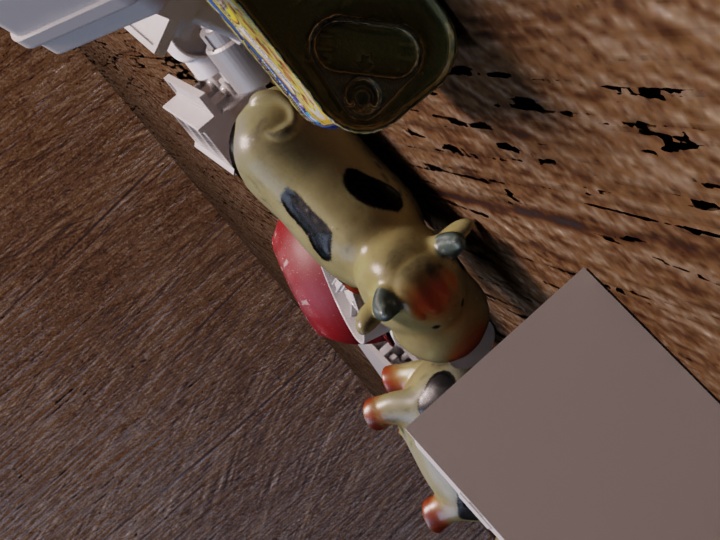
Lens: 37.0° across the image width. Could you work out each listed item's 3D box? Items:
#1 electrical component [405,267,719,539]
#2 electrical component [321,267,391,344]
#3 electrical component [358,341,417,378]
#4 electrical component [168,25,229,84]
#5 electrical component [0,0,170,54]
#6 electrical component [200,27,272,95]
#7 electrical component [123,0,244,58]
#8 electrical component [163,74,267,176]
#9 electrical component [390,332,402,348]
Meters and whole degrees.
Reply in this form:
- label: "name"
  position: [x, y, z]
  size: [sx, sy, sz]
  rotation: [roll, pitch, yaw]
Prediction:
- label: "electrical component"
  position: [0.122, 0.107, 0.471]
  size: [0.186, 0.105, 0.060]
  rotation: [47, 173, 14]
- label: "electrical component"
  position: [0.000, 0.000, 0.749]
  size: [0.099, 0.064, 0.099]
  rotation: [48, 147, 45]
- label: "electrical component"
  position: [0.060, 0.096, 1.029]
  size: [0.105, 0.060, 0.186]
  rotation: [44, 172, 34]
- label: "electrical component"
  position: [-0.109, -0.158, 0.738]
  size: [0.079, 0.044, 0.077]
  rotation: [52, 173, -29]
- label: "electrical component"
  position: [-0.102, -0.143, 0.388]
  size: [0.078, 0.113, 0.057]
  rotation: [-9, 154, 39]
- label: "electrical component"
  position: [-0.075, -0.140, 0.635]
  size: [0.078, 0.040, 0.040]
  rotation: [52, 173, -29]
- label: "electrical component"
  position: [-0.096, -0.158, 0.535]
  size: [0.063, 0.078, 0.121]
  rotation: [15, -161, -41]
- label: "electrical component"
  position: [-0.102, -0.121, 0.832]
  size: [0.078, 0.063, 0.121]
  rotation: [52, 173, -26]
- label: "electrical component"
  position: [0.054, 0.048, 0.845]
  size: [0.066, 0.048, 0.055]
  rotation: [43, 175, -41]
